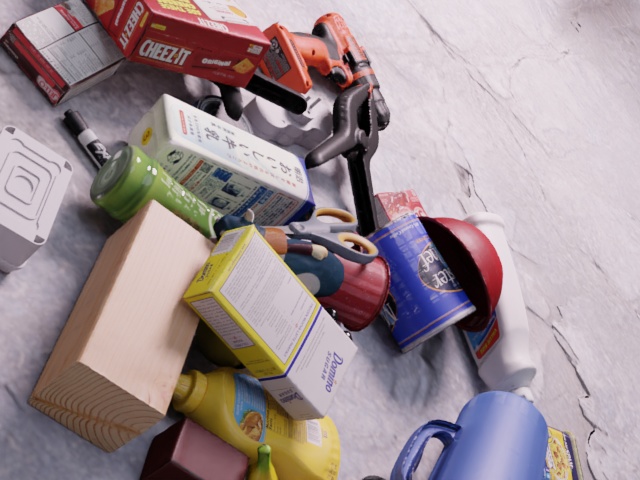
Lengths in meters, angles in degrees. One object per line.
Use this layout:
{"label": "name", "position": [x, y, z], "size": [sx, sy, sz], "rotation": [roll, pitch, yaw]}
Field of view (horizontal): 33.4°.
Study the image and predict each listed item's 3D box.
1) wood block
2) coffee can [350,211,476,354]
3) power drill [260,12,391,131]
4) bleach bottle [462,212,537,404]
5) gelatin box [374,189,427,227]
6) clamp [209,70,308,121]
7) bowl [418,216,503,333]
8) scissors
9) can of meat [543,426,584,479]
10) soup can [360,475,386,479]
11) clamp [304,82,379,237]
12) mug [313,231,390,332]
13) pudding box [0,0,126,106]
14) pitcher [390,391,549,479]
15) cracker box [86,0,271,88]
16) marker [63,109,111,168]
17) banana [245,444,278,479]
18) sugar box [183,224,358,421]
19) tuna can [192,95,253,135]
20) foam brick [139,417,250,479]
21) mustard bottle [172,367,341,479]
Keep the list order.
{"label": "wood block", "position": [-0.170, 0.074, 0.968], "size": [0.090, 0.090, 0.206], "rotation": [37, 39, -20]}
{"label": "coffee can", "position": [0.107, 0.051, 1.282], "size": [0.102, 0.103, 0.140], "rotation": [-22, 78, -53]}
{"label": "power drill", "position": [0.006, -0.224, 1.441], "size": [0.187, 0.057, 0.184], "rotation": [-13, 71, -54]}
{"label": "bleach bottle", "position": [0.226, 0.095, 1.376], "size": [0.067, 0.103, 0.251], "rotation": [9, 53, -38]}
{"label": "gelatin box", "position": [0.108, -0.028, 1.409], "size": [0.089, 0.030, 0.073], "rotation": [-9, 68, -50]}
{"label": "clamp", "position": [-0.095, -0.195, 1.270], "size": [0.120, 0.039, 0.172], "rotation": [1, 41, -44]}
{"label": "bowl", "position": [0.176, 0.032, 1.321], "size": [0.055, 0.162, 0.162], "rotation": [-29, 83, -22]}
{"label": "scissors", "position": [-0.007, 0.001, 1.133], "size": [0.096, 0.016, 0.201], "rotation": [41, 28, 19]}
{"label": "can of meat", "position": [0.273, 0.276, 1.319], "size": [0.083, 0.058, 0.102], "rotation": [25, 44, -30]}
{"label": "soup can", "position": [0.024, 0.272, 1.007], "size": [0.068, 0.102, 0.068], "rotation": [28, 43, -30]}
{"label": "clamp", "position": [0.045, -0.112, 1.355], "size": [0.164, 0.036, 0.210], "rotation": [56, 35, -37]}
{"label": "mug", "position": [0.021, 0.037, 1.206], "size": [0.081, 0.093, 0.117], "rotation": [23, 62, -28]}
{"label": "pudding box", "position": [-0.269, -0.202, 1.131], "size": [0.090, 0.039, 0.113], "rotation": [51, 38, -5]}
{"label": "pitcher", "position": [0.171, 0.265, 1.160], "size": [0.242, 0.145, 0.149], "rotation": [-54, 142, -57]}
{"label": "cracker box", "position": [-0.178, -0.268, 1.204], "size": [0.163, 0.072, 0.214], "rotation": [6, 37, -43]}
{"label": "marker", "position": [-0.224, -0.085, 1.099], "size": [0.121, 0.020, 0.020], "rotation": [53, 36, 0]}
{"label": "banana", "position": [-0.041, 0.286, 0.960], "size": [0.037, 0.069, 0.198], "rotation": [-13, 76, -5]}
{"label": "sugar box", "position": [-0.043, 0.080, 1.001], "size": [0.176, 0.048, 0.093], "rotation": [53, 45, -26]}
{"label": "tuna can", "position": [-0.118, -0.125, 1.237], "size": [0.086, 0.034, 0.086], "rotation": [28, 43, -30]}
{"label": "foam brick", "position": [-0.112, 0.206, 0.955], "size": [0.078, 0.053, 0.051], "rotation": [38, 38, -22]}
{"label": "mustard bottle", "position": [-0.069, 0.173, 1.022], "size": [0.191, 0.058, 0.096], "rotation": [32, 31, -27]}
